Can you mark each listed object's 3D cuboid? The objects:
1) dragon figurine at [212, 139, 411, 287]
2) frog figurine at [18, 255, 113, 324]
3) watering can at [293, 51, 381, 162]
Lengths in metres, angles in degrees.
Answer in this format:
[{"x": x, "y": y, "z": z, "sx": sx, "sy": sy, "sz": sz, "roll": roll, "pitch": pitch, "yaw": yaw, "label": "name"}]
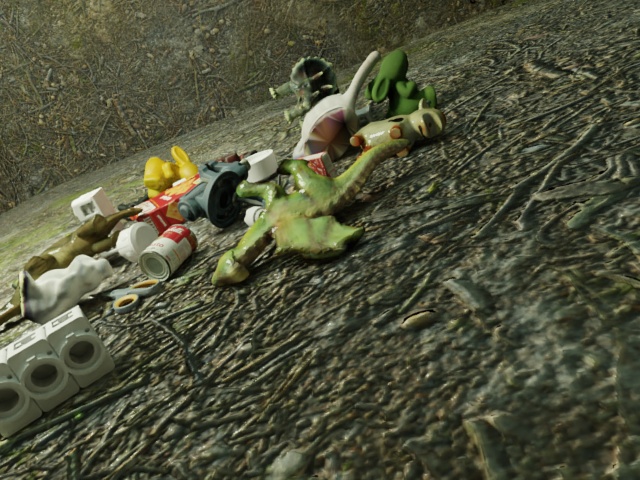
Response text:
[{"x": 0.003, "y": -0.042, "z": 0.838, "sx": 0.410, "sy": 0.119, "sz": 0.248, "roll": -26, "pitch": 38, "yaw": -1, "label": "dragon figurine"}, {"x": -0.476, "y": 0.093, "z": 0.974, "sx": 0.160, "sy": 0.124, "sz": 0.135, "roll": -4, "pitch": -20, "yaw": -31, "label": "frog figurine"}, {"x": 0.045, "y": -0.317, "z": 1.278, "sx": 0.344, "sy": 0.103, "sz": 0.229, "roll": -49, "pitch": 22, "yaw": 16, "label": "watering can"}]
